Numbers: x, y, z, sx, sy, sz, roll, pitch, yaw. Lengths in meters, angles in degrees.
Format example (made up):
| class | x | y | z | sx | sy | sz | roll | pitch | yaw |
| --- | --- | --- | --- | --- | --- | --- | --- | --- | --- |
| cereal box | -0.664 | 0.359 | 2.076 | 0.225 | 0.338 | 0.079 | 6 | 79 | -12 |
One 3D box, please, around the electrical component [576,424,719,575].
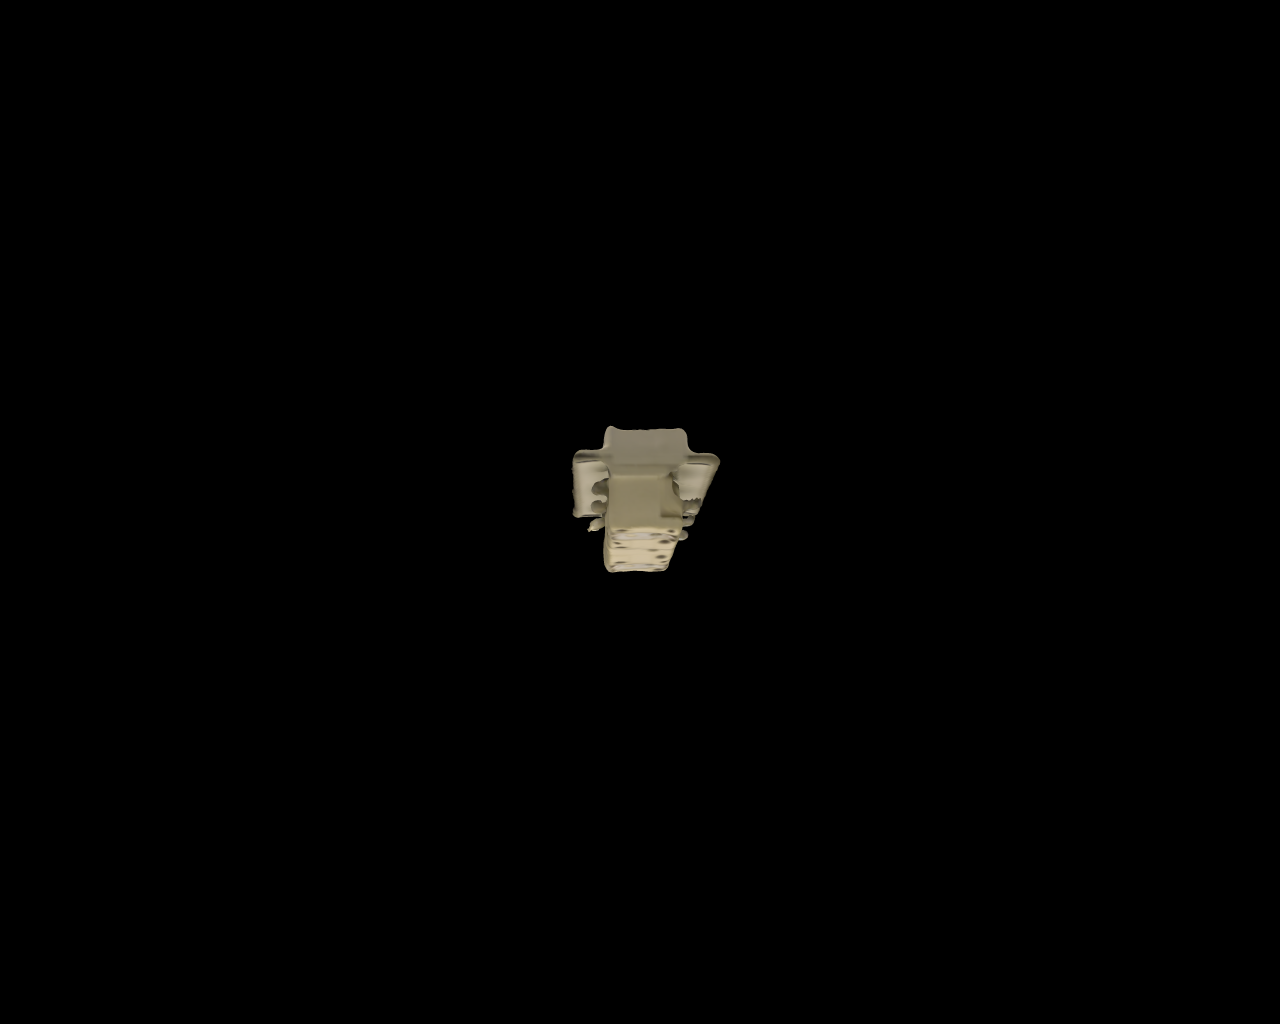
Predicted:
| class | x | y | z | sx | sy | sz | roll | pitch | yaw |
| --- | --- | --- | --- | --- | --- | --- | --- | --- | --- |
| electrical component | 0.001 | -0.003 | 0.650 | 0.079 | 0.063 | 0.121 | 1 | -15 | -3 |
